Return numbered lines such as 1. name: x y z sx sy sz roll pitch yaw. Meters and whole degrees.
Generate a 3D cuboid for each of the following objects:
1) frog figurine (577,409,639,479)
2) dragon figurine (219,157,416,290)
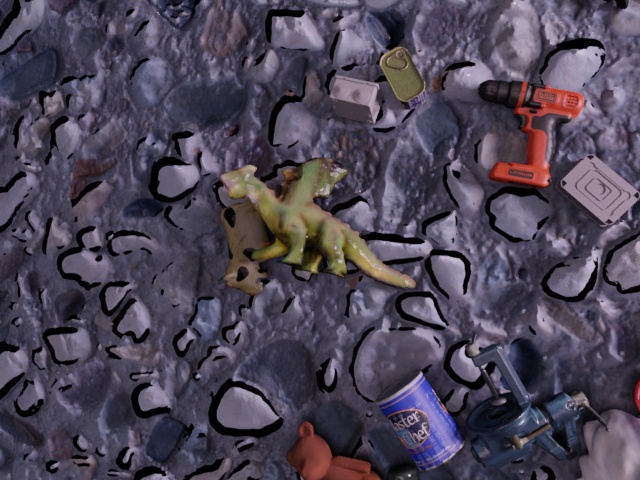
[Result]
1. frog figurine: 0.485 0.367 0.856 0.158 0.121 0.140 -39 46 20
2. dragon figurine: 0.003 -0.050 1.002 0.410 0.121 0.245 12 76 -12
